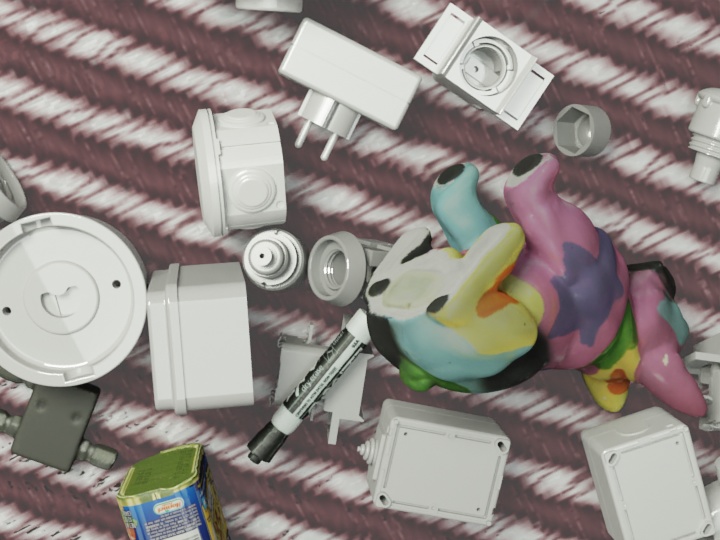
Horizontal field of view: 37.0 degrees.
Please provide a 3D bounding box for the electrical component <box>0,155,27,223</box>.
[{"bbox_3d":[-0.248,-0.046,0.674,0.057,0.058,0.078,-31,99,2],"label":"electrical component"}]

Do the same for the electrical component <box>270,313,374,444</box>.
[{"bbox_3d":[-0.026,0.070,0.720,0.064,0.042,0.081,8,96,-3],"label":"electrical component"}]

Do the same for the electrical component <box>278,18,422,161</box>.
[{"bbox_3d":[-0.016,-0.109,0.694,0.083,0.047,0.075,26,96,-9],"label":"electrical component"}]

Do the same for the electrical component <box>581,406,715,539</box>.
[{"bbox_3d":[0.198,0.150,0.742,0.062,0.061,0.096,-18,99,-3],"label":"electrical component"}]

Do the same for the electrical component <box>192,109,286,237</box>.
[{"bbox_3d":[-0.077,-0.063,0.677,0.051,0.080,0.080,-7,98,-10],"label":"electrical component"}]

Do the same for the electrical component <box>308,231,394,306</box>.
[{"bbox_3d":[0.000,0.000,0.699,0.055,0.066,0.048,4,99,-40],"label":"electrical component"}]

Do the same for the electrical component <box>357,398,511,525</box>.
[{"bbox_3d":[0.044,0.126,0.723,0.096,0.061,0.061,11,97,-7],"label":"electrical component"}]

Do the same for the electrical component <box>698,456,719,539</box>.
[{"bbox_3d":[0.273,0.152,0.758,0.077,0.044,0.079,-16,99,-4],"label":"electrical component"}]

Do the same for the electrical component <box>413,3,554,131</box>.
[{"bbox_3d":[0.077,-0.129,0.690,0.081,0.064,0.042,34,93,-9],"label":"electrical component"}]

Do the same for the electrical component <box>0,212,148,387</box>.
[{"bbox_3d":[-0.187,0.015,0.686,0.108,0.060,0.108,-1,97,-4],"label":"electrical component"}]

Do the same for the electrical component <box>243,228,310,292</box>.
[{"bbox_3d":[-0.056,-0.007,0.691,0.040,0.078,0.040,0,87,5],"label":"electrical component"}]

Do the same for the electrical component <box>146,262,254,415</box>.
[{"bbox_3d":[-0.100,0.039,0.672,0.057,0.113,0.078,-4,98,-8],"label":"electrical component"}]

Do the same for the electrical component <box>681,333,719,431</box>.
[{"bbox_3d":[0.259,0.080,0.737,0.081,0.042,0.063,7,73,-6],"label":"electrical component"}]

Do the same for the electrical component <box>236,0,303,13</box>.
[{"bbox_3d":[-0.054,-0.187,0.650,0.108,0.108,0.060,2,104,-6],"label":"electrical component"}]

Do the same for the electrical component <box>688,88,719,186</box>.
[{"bbox_3d":[0.241,-0.088,0.723,0.048,0.048,0.062,18,103,-8],"label":"electrical component"}]
